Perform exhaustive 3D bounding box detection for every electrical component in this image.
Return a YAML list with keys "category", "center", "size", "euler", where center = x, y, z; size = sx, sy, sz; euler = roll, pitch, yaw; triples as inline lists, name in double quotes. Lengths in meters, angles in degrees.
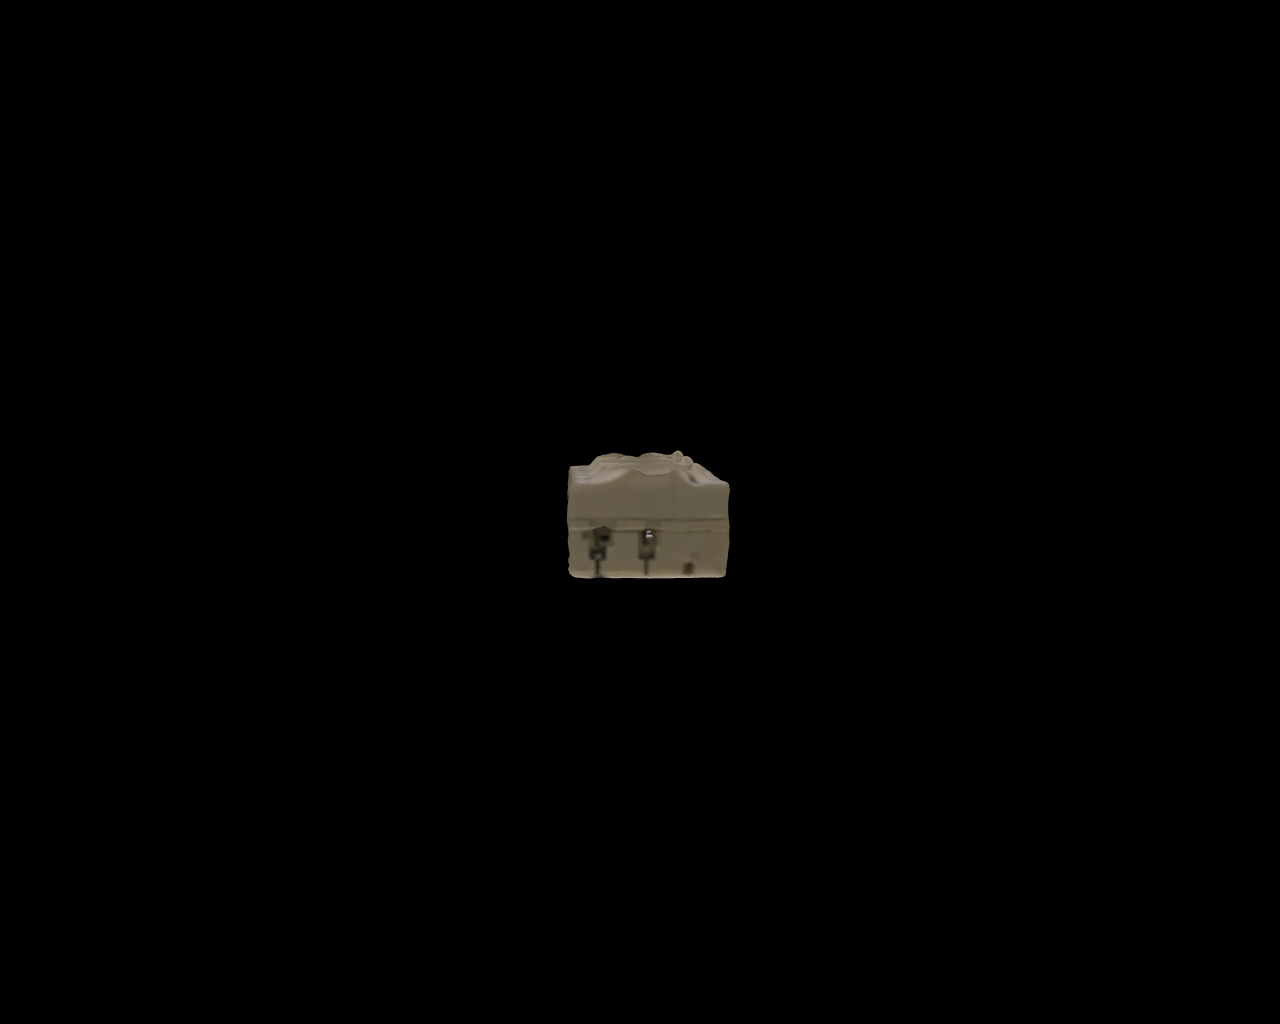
- category: "electrical component"
  center: [0.001, -0.003, 0.650]
  size: [0.089, 0.061, 0.150]
  euler: [0, 7, -4]
